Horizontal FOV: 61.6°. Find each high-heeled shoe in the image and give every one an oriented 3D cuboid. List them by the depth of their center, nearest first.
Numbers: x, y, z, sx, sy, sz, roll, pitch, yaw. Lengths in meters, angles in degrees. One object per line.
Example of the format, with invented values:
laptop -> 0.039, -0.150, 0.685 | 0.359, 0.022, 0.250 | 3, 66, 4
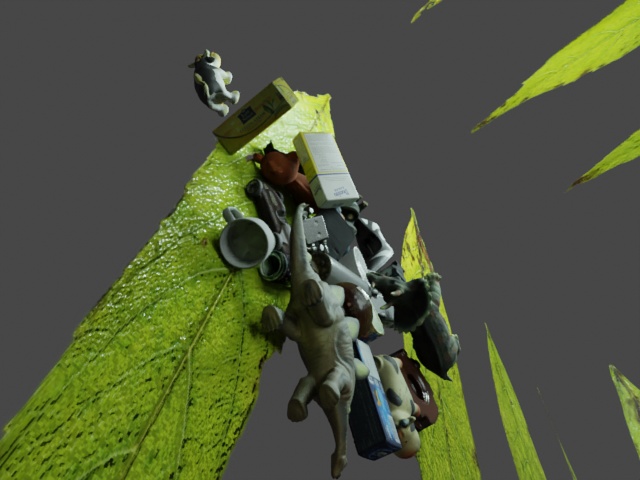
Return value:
high-heeled shoe -> 0.126, 0.013, 1.478 | 0.145, 0.086, 0.249 | 40, 25, 3

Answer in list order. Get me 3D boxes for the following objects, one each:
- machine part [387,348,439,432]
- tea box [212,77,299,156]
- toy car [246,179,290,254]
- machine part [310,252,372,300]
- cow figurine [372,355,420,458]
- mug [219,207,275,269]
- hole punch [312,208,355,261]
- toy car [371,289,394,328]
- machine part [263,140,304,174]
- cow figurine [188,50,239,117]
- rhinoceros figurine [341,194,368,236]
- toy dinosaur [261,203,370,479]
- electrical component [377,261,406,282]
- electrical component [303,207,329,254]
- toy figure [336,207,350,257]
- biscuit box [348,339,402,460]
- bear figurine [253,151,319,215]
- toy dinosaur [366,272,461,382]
machine part -> 0.190, 0.322, 1.154 | 0.179, 0.056, 0.179 | 47, 22, -26
tea box -> -0.133, -0.260, 1.128 | 0.068, 0.170, 0.098 | 52, 21, -15
toy car -> -0.088, -0.044, 1.075 | 0.089, 0.053, 0.202 | 26, 36, -51
machine part -> 0.036, 0.091, 1.116 | 0.243, 0.079, 0.079 | 38, 27, -47
cow figurine -> 0.136, 0.307, 1.005 | 0.127, 0.085, 0.195 | 40, 27, -54
mug -> -0.123, -0.007, 0.904 | 0.109, 0.081, 0.107 | 50, 7, 3
hole punch -> -0.002, -0.004, 1.191 | 0.142, 0.092, 0.116 | 53, 51, -17
toy car -> 0.147, 0.169, 1.296 | 0.201, 0.056, 0.073 | 23, 45, -56
machine part -> -0.079, -0.192, 1.312 | 0.138, 0.084, 0.039 | 29, 55, -37
cow figurine -> -0.246, -0.357, 1.176 | 0.098, 0.068, 0.167 | 19, 40, -51
rhinoceros figurine -> 0.064, -0.073, 1.409 | 0.073, 0.112, 0.190 | 32, 19, -16
toy dinosaur -> -0.006, 0.133, 0.874 | 0.198, 0.105, 0.471 | 33, 44, -64
electrical component -> 0.195, 0.113, 1.470 | 0.047, 0.075, 0.119 | 49, 16, -17
electrical component -> -0.016, -0.016, 1.101 | 0.078, 0.045, 0.102 | -10, 88, -36
toy figure -> 0.035, -0.029, 1.267 | 0.064, 0.058, 0.154 | -122, -167, -52
biscuit box -> 0.077, 0.276, 0.944 | 0.059, 0.063, 0.203 | 37, 27, -45
bear figurine -> -0.049, -0.152, 1.236 | 0.195, 0.132, 0.120 | 48, -6, -35
toy dinosaur -> 0.251, 0.220, 1.231 | 0.404, 0.131, 0.192 | 61, 26, -17
